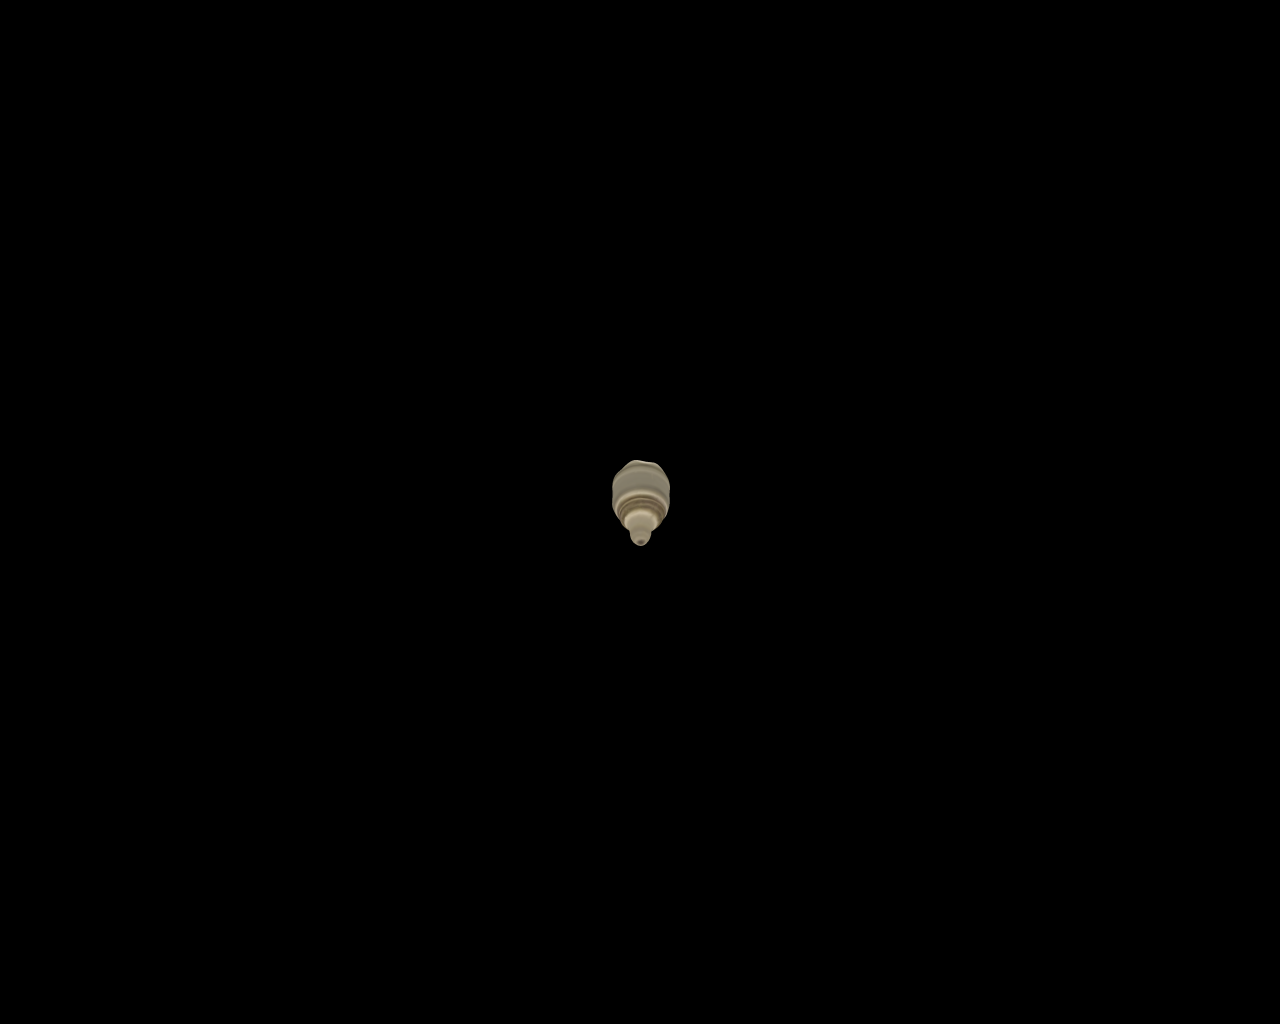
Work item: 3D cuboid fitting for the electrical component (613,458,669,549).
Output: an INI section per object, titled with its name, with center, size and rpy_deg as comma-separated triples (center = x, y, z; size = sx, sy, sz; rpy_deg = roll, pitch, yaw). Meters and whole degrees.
[electrical component]
center = 0.001, -0.003, 0.650
size = 0.035, 0.035, 0.061
rpy_deg = 0, 43, 0
